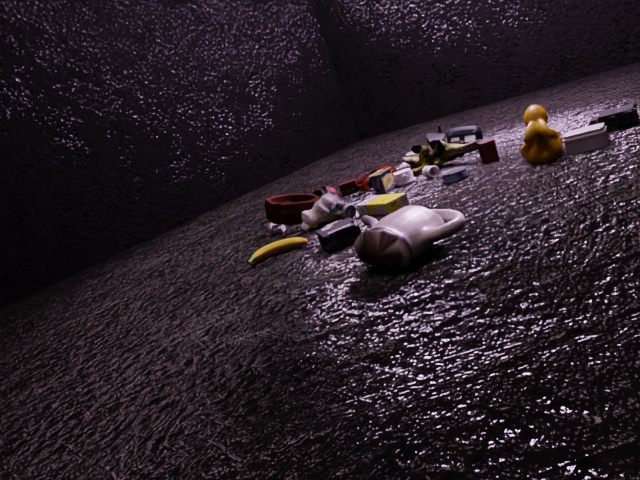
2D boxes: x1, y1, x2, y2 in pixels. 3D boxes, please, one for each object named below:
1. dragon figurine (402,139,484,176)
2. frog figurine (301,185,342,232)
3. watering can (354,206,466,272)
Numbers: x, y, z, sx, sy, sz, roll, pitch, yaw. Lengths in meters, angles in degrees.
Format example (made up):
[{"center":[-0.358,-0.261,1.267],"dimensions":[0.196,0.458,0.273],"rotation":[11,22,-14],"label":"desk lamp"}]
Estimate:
[{"center":[0.500,-0.352,2.071],"dimensions":[0.408,0.121,0.245],"rotation":[-8,10,39],"label":"dragon figurine"},{"center":[0.005,-0.090,1.796],"dimensions":[0.122,0.161,0.136],"rotation":[31,-13,-5],"label":"frog figurine"},{"center":[0.167,-0.014,1.200],"dimensions":[0.227,0.103,0.346],"rotation":[-31,18,-36],"label":"watering can"}]
